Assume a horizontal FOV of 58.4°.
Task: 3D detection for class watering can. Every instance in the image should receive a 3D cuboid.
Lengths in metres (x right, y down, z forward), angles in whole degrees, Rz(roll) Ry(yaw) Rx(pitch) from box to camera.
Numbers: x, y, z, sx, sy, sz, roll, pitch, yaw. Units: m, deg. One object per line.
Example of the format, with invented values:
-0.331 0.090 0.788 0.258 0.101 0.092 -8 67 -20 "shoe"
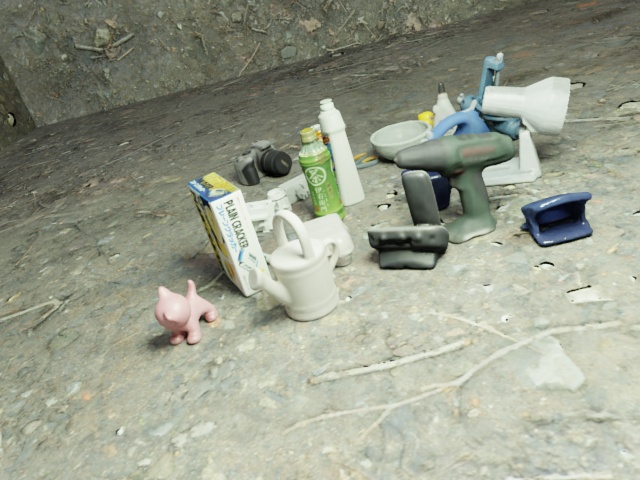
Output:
-0.041 0.041 0.996 0.100 0.194 0.173 4 34 34 "watering can"

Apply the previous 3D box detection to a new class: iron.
0.305 -0.227 1.363 0.259 0.142 0.118 -31 31 -27 "iron"

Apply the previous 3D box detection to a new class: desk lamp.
0.433 -0.236 1.233 0.202 0.214 0.118 -5 29 20 "desk lamp"

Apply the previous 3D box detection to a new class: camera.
-0.159 -0.229 1.661 0.143 0.101 0.136 -35 33 -32 "camera"

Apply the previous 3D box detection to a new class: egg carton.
0.011 0.004 1.172 0.107 0.069 0.150 -18 27 -3 "egg carton"

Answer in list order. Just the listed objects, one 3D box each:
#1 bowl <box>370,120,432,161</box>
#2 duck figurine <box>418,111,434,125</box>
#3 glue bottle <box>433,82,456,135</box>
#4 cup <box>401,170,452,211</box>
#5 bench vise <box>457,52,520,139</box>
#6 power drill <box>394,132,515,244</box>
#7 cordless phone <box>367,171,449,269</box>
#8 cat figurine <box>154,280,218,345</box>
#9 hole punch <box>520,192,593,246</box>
0.222 -0.257 1.535 0.167 0.075 0.167 -13 28 7 "bowl"
0.294 -0.312 1.588 0.104 0.086 0.077 -6 29 20 "duck figurine"
0.328 -0.330 1.506 0.078 0.173 0.037 -9 29 14 "glue bottle"
0.235 -0.113 1.240 0.117 0.095 0.092 3 33 32 "cup"
0.424 -0.371 1.480 0.206 0.220 0.122 11 38 42 "bench vise"
0.263 -0.105 1.087 0.230 0.209 0.075 -20 28 -8 "power drill"
0.155 -0.044 1.058 0.147 0.185 0.094 -4 30 22 "cordless phone"
-0.251 0.125 1.037 0.067 0.118 0.128 -5 30 21 "cat figurine"
0.422 -0.054 1.034 0.108 0.091 0.101 -15 28 3 "hole punch"
